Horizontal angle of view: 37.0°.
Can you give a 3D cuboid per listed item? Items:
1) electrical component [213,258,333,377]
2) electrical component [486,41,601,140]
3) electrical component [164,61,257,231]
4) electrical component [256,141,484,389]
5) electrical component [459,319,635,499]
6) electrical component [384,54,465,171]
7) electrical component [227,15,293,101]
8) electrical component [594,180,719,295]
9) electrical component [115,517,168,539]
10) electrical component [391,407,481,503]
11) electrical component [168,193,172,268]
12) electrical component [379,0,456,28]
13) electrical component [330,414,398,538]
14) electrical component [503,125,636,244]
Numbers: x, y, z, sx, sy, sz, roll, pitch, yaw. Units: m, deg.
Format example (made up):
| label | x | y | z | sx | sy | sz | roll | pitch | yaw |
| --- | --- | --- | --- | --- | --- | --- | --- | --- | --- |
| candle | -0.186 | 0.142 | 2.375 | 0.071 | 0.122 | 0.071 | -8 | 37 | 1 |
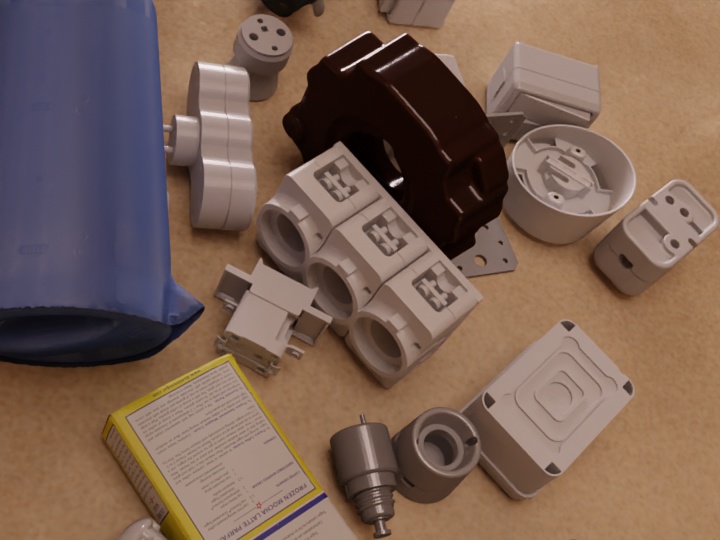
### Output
| label | x | y | z | sx | sy | sz | roll | pitch | yaw |
| --- | --- | --- | --- | --- | --- | --- | --- | --- | --- |
| electrical component | -0.066 | 0.035 | 0.740 | 0.081 | 0.042 | 0.063 | 27 | 56 | -4 |
| electrical component | 0.163 | -0.143 | 0.923 | 0.096 | 0.061 | 0.061 | 14 | 57 | -13 |
| electrical component | -0.120 | -0.093 | 0.788 | 0.074 | 0.052 | 0.138 | 4 | 59 | -19 |
| electrical component | 0.000 | 0.000 | 0.757 | 0.062 | 0.089 | 0.150 | -35 | 78 | -34 |
| electrical component | 0.130 | 0.100 | 0.768 | 0.078 | 0.057 | 0.113 | 47 | 55 | 9 |
| electrical component | 0.050 | -0.126 | 0.848 | 0.061 | 0.096 | 0.061 | -4 | 62 | -24 |
| electrical component | -0.080 | -0.167 | 0.846 | 0.045 | 0.055 | 0.045 | 10 | 58 | -16 |
| electrical component | 0.241 | -0.024 | 0.885 | 0.095 | 0.059 | 0.053 | -33 | 77 | -33 |
| electrical component | -0.122 | 0.180 | 0.631 | 0.062 | 0.048 | 0.048 | 43 | 55 | -1 |
| electrical component | 0.050 | 0.124 | 0.729 | 0.055 | 0.047 | 0.055 | 10 | 58 | -16 |
| electrical component | -0.150 | -0.021 | 0.741 | 0.044 | 0.044 | 0.065 | -2 | 66 | -22 |
| electrical component | 0.047 | -0.272 | 0.955 | 0.061 | 0.061 | 0.096 | 0 | 61 | -22 |
| electrical component | 0.006 | 0.137 | 0.708 | 0.040 | 0.040 | 0.078 | -3 | 62 | -23 |
| electrical component | 0.167 | -0.072 | 0.881 | 0.099 | 0.064 | 0.099 | 10 | 58 | -16 |
